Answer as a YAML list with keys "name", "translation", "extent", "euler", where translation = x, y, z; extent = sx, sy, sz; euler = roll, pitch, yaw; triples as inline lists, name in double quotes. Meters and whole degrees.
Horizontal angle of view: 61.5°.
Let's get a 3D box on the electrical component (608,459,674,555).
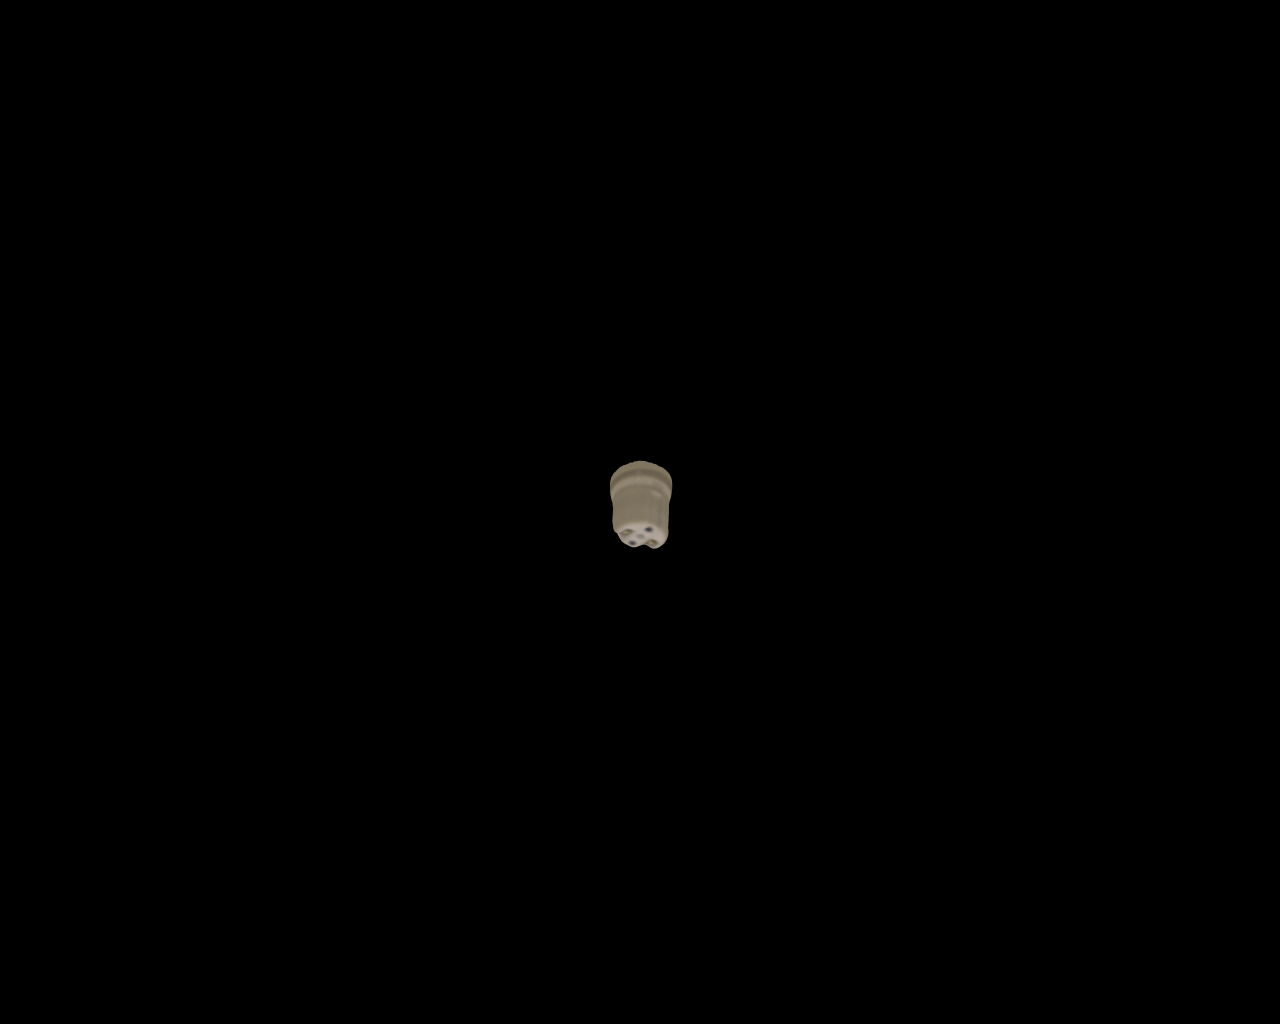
- name: "electrical component"
  translation: [0.001, -0.003, 0.650]
  extent: [0.040, 0.046, 0.040]
  euler: [0, -39, 0]
